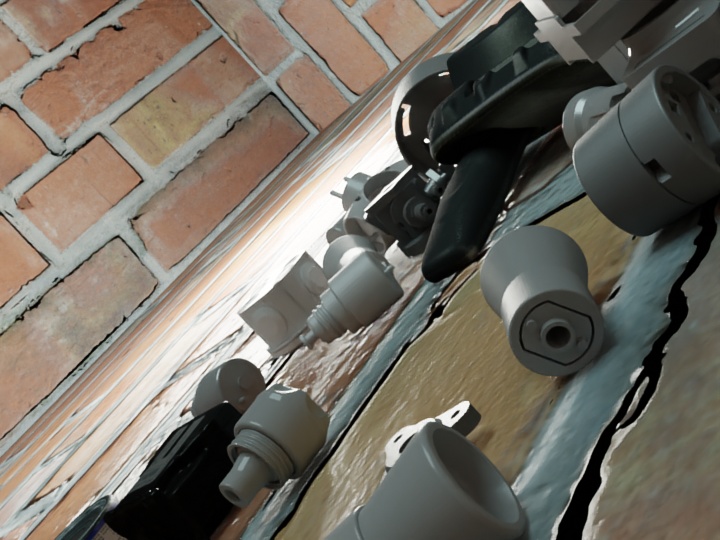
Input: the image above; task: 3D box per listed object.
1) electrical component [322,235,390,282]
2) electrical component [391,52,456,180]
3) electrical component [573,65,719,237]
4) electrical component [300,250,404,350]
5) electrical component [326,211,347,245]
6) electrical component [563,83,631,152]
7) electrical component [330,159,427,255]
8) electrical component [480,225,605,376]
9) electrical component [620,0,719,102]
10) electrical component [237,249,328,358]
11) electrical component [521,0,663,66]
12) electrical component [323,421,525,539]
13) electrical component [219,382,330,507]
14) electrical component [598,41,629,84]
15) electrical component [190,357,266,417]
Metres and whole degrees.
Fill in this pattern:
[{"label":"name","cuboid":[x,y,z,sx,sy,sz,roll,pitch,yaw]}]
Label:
[{"label":"electrical component","cuboid":[0.000,0.000,0.774,0.044,0.044,0.065,-44,14,-3]},{"label":"electrical component","cuboid":[0.073,-0.114,0.815,0.099,0.099,0.064,-40,16,19]},{"label":"electrical component","cuboid":[0.120,-0.046,0.433,0.047,0.055,0.055,-41,9,39]},{"label":"electrical component","cuboid":[-0.007,0.022,0.702,0.078,0.040,0.040,-42,9,6]},{"label":"electrical component","cuboid":[0.004,-0.040,0.935,0.078,0.040,0.040,-47,10,-28]},{"label":"electrical component","cuboid":[0.135,-0.078,0.559,0.040,0.040,0.046,-47,15,-20]},{"label":"electrical component","cuboid":[0.012,-0.058,0.893,0.077,0.079,0.044,-48,-34,-28]},{"label":"electrical component","cuboid":[0.071,0.013,0.413,0.044,0.044,0.065,-41,14,14]},{"label":"electrical component","cuboid":[0.189,-0.122,0.450,0.150,0.061,0.089,-36,12,38]},{"label":"electrical component","cuboid":[-0.053,0.027,0.843,0.080,0.051,0.080,-42,9,8]},{"label":"electrical component","cuboid":[0.124,-0.157,0.481,0.121,0.063,0.078,-43,9,4]},{"label":"electrical component","cuboid":[0.013,0.085,0.335,0.065,0.044,0.044,-46,8,15]},{"label":"electrical component","cuboid":[-0.047,0.092,0.547,0.062,0.043,0.043,-51,12,-34]},{"label":"electrical component","cuboid":[0.159,-0.131,0.552,0.047,0.083,0.076,-48,10,-26]},{"label":"electrical component","cuboid":[-0.101,0.092,0.784,0.078,0.040,0.040,-34,13,48]}]
